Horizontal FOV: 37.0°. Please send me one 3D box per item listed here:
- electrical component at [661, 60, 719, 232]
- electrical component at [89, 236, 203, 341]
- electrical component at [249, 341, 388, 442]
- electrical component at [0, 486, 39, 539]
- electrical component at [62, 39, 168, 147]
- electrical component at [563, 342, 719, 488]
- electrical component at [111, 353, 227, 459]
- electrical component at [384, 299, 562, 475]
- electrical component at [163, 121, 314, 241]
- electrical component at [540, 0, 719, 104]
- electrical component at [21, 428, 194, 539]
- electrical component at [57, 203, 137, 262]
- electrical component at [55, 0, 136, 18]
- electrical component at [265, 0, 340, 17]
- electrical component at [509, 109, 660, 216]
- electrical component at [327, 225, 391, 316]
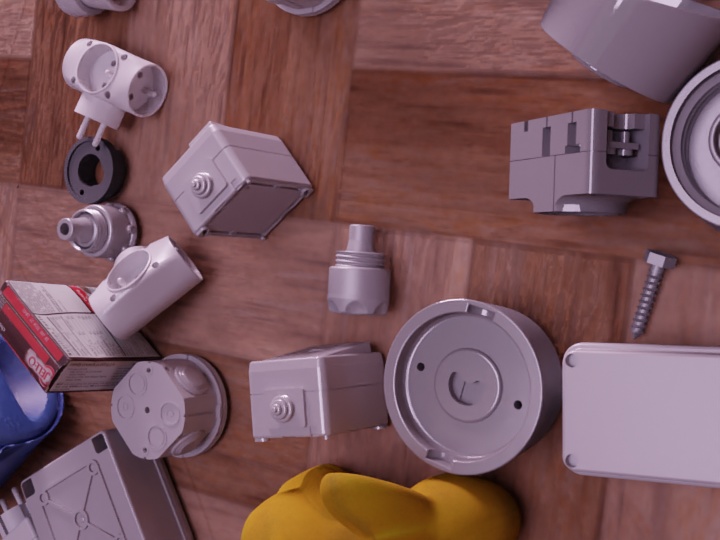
[{"bbox_3d":[0.222,-0.070,0.599,0.108,0.060,0.108,-1,88,31],"label":"electrical component"},{"bbox_3d":[-0.171,0.006,0.839,0.077,0.044,0.079,-38,35,-1],"label":"electrical component"},{"bbox_3d":[-0.031,0.081,0.728,0.062,0.096,0.061,-7,85,31],"label":"electrical component"},{"bbox_3d":[-0.281,0.220,0.905,0.066,0.047,0.076,-42,69,24],"label":"electrical component"},{"bbox_3d":[-0.204,-0.138,0.863,0.077,0.044,0.079,25,92,29],"label":"electrical component"},{"bbox_3d":[0.178,0.082,0.625,0.113,0.057,0.078,0,89,31],"label":"electrical component"},{"bbox_3d":[-0.146,0.105,0.824,0.080,0.051,0.080,-1,89,31],"label":"electrical component"},{"bbox_3d":[0.077,0.072,0.684,0.108,0.060,0.108,-1,89,31],"label":"electrical component"},{"bbox_3d":[-0.093,-0.064,0.768,0.062,0.096,0.061,-43,69,24],"label":"electrical component"},{"bbox_3d":[0.157,-0.142,0.620,0.099,0.099,0.064,42,116,25],"label":"electrical component"},{"bbox_3d":[-0.201,0.193,0.852,0.109,0.056,0.108,-32,73,27],"label":"electrical component"},{"bbox_3d":[-0.213,-0.031,0.860,0.048,0.062,0.048,-1,89,31],"label":"electrical component"},{"bbox_3d":[-0.216,-0.230,0.875,0.055,0.045,0.045,1,90,31],"label":"electrical component"},{"bbox_3d":[-0.046,-0.226,0.769,0.080,0.051,0.080,-1,89,31],"label":"electrical component"},{"bbox_3d":[0.131,-0.061,0.638,0.089,0.050,0.055,-177,88,-67],"label":"electrical component"},{"bbox_3d":[0.000,0.000,0.742,0.043,0.043,0.062,3,89,31],"label":"electrical component"}]
